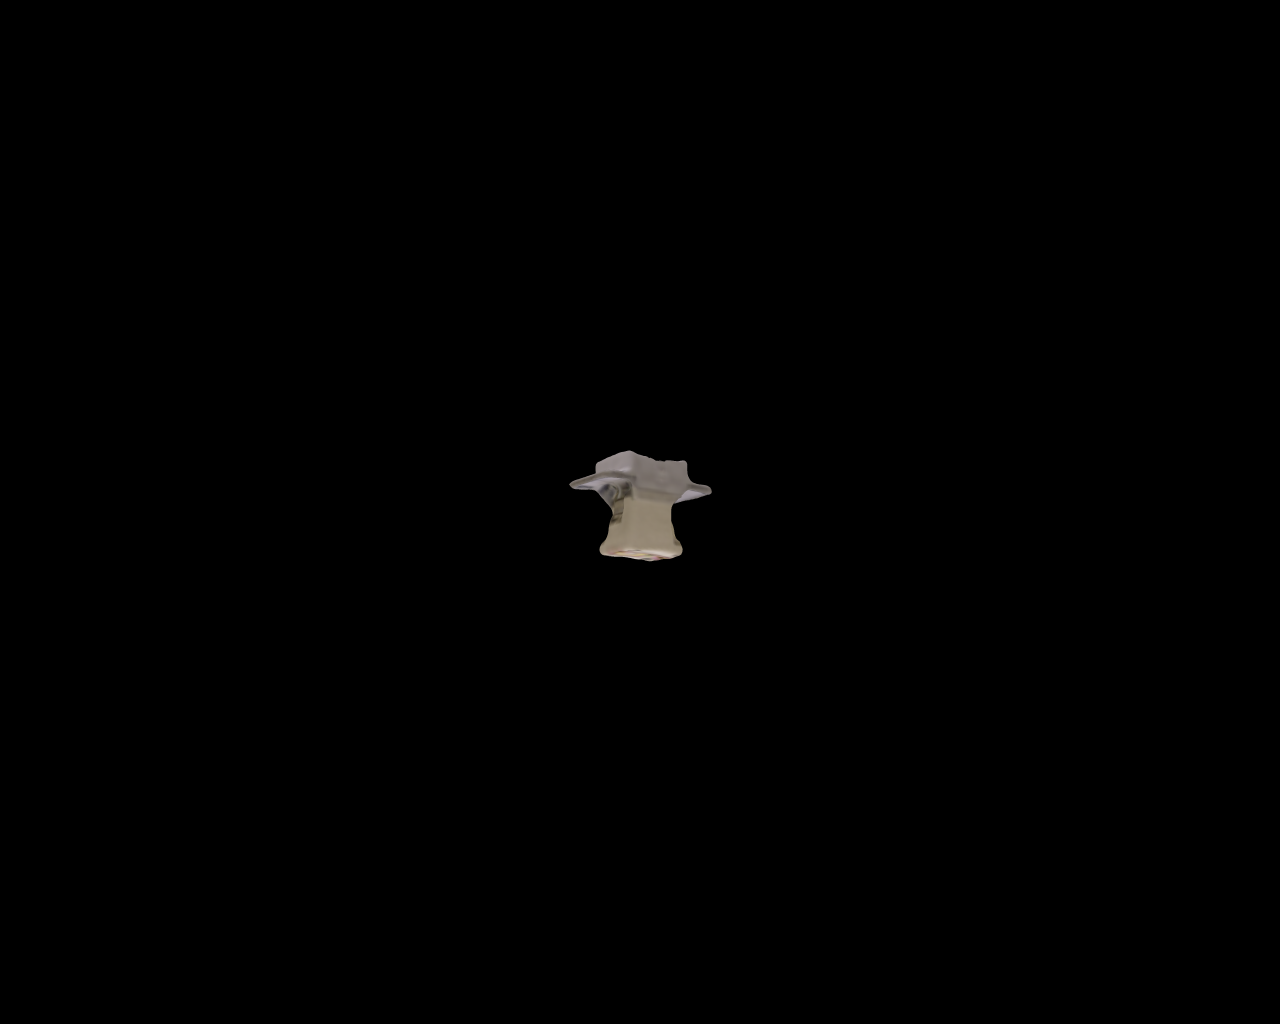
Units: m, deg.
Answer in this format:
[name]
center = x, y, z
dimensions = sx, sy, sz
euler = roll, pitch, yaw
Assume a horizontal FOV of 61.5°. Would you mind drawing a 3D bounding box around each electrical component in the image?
[electrical component]
center = 0.001, -0.003, 0.650
dimensions = 0.081, 0.064, 0.042
euler = 8, -14, -35
